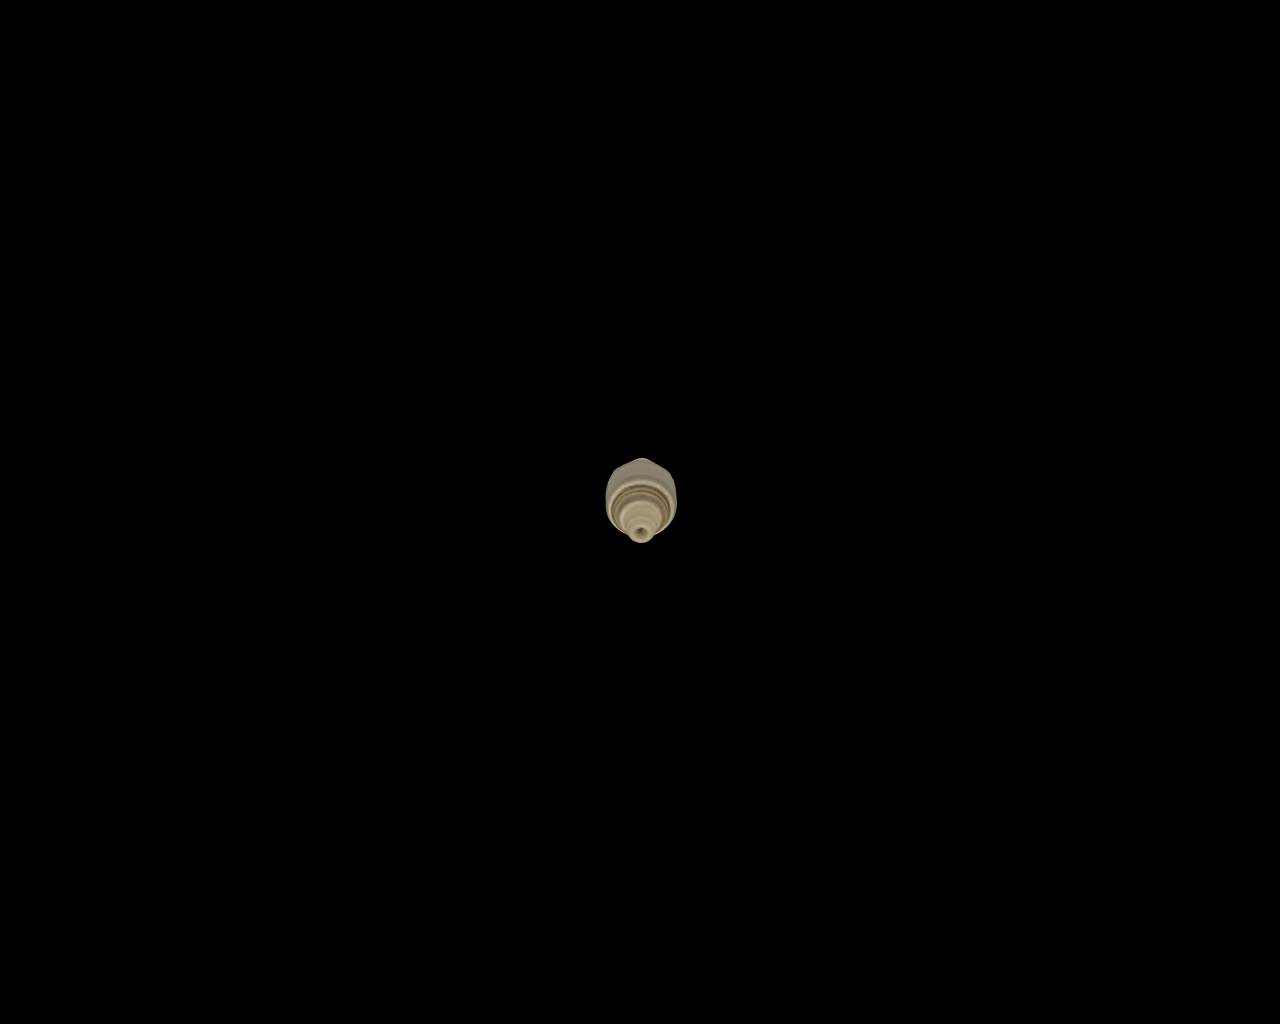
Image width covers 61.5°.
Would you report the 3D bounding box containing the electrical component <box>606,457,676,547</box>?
[{"bbox_3d":[0.001,-0.003,0.650,0.043,0.043,0.062,0,30,0],"label":"electrical component"}]
